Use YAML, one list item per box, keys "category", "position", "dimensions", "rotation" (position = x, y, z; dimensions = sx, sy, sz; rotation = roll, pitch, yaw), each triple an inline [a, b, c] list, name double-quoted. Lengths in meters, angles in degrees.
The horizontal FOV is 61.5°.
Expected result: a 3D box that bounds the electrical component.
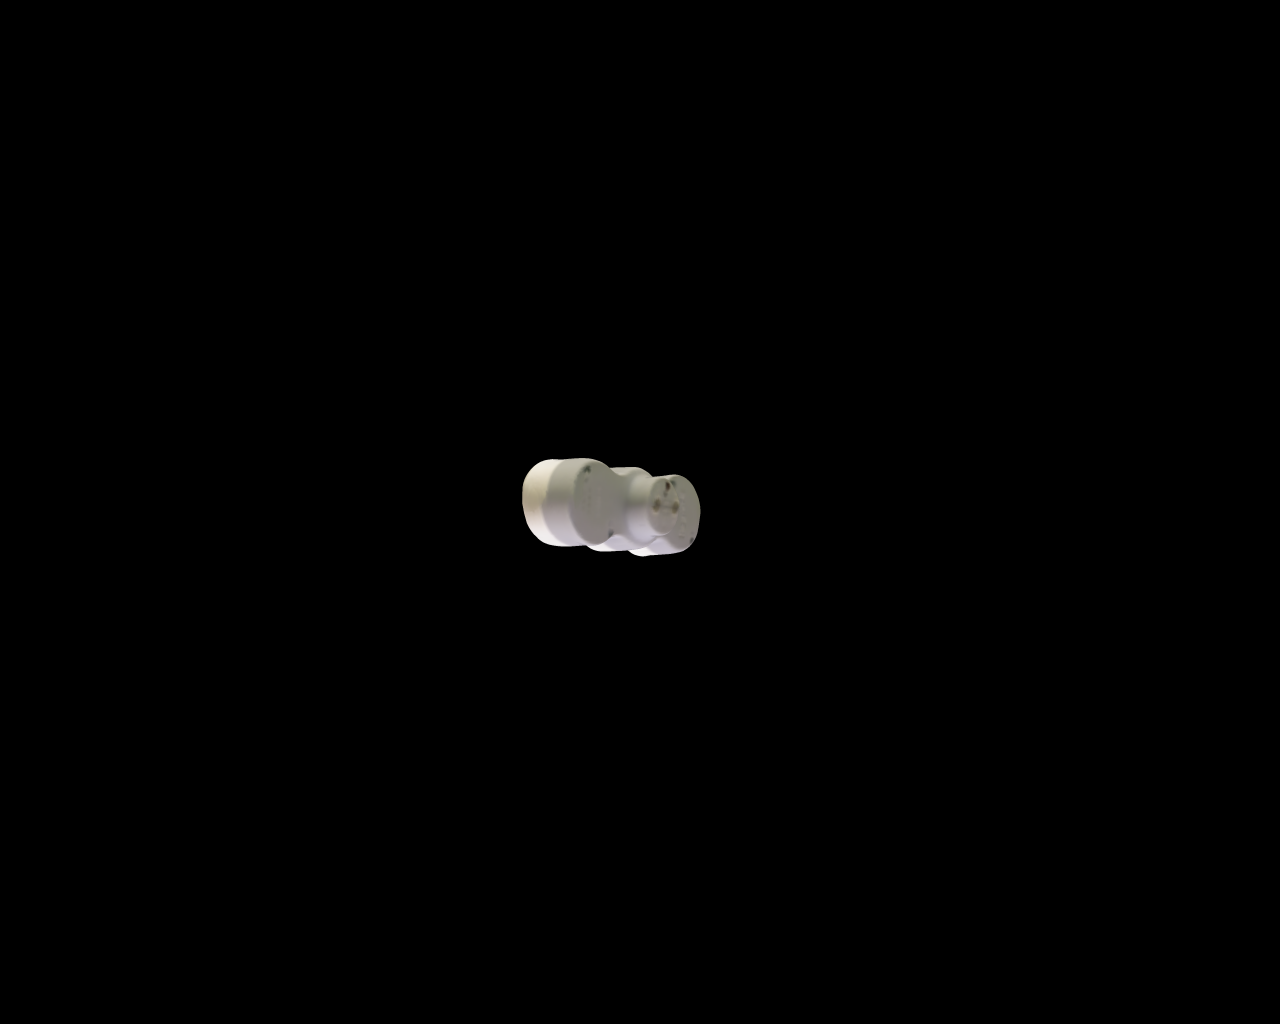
- category: "electrical component"
  position: [0.001, -0.003, 0.650]
  dimensions: [0.073, 0.052, 0.138]
  rotation: [-5, -8, 35]
